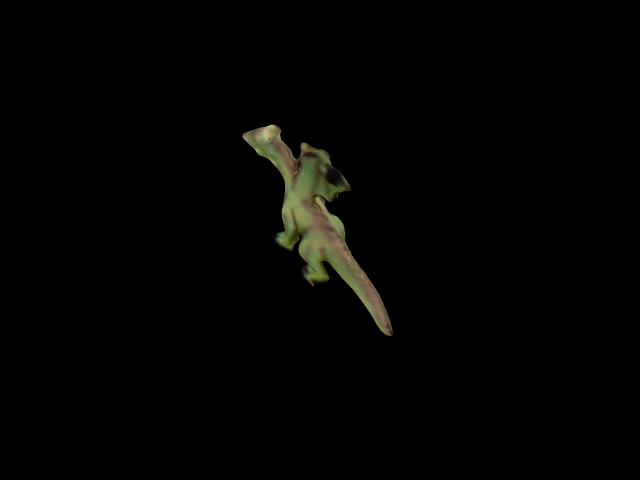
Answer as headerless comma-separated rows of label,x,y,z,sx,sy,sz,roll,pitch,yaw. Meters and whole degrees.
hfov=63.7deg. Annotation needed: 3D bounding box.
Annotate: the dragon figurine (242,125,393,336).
dragon figurine,0.003,-0.043,0.850,0.123,0.416,0.237,-33,-27,-19
